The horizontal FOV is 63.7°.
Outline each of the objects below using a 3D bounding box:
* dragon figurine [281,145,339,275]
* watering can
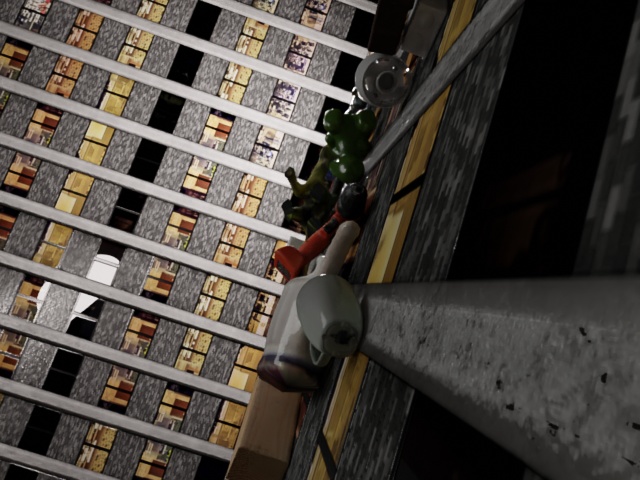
[{"bbox_3d":[0.004,-0.069,1.363,0.122,0.409,0.243,5,4,26],"label":"dragon figurine"},{"bbox_3d":[-0.018,0.117,0.799,0.104,0.229,0.341,19,-26,-3],"label":"watering can"}]
